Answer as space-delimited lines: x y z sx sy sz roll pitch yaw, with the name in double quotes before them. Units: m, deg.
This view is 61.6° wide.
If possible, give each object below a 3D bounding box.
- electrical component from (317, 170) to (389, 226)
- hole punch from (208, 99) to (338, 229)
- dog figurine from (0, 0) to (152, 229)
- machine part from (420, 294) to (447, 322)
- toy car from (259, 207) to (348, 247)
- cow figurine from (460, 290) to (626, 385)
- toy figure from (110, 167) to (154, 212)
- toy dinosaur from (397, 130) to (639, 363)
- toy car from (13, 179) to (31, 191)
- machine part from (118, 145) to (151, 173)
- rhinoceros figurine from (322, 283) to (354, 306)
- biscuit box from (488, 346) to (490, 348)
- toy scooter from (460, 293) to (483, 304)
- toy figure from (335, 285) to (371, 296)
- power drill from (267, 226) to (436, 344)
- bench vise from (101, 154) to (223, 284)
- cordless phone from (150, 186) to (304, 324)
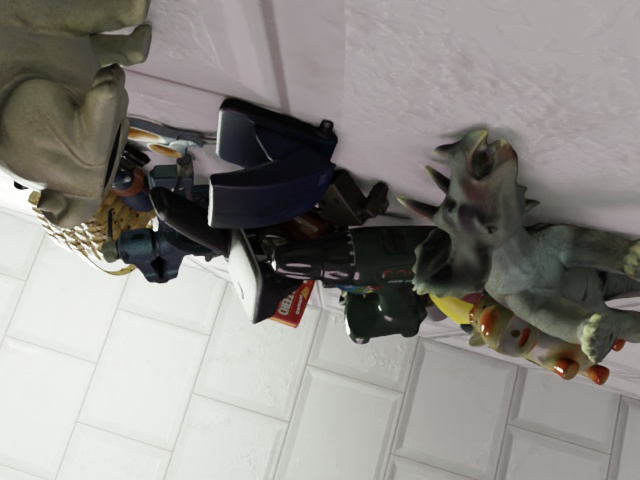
"electrical component" 0.029 -0.047 0.600 0.078 0.045 0.102 51 153 -18
"hole punch" -0.049 -0.057 0.504 0.116 0.092 0.142 14 156 -7
"dog figurine" -0.209 -0.108 0.316 0.190 0.172 0.121 12 160 -17
"machine part" 0.205 0.104 1.001 0.079 0.079 0.243 12 167 22
"toy car" -0.008 -0.016 0.678 0.053 0.089 0.202 -5 157 33
"cow figurine" 0.258 0.108 0.637 0.195 0.085 0.127 15 -174 -38
"toy figure" -0.298 -0.086 0.833 0.064 0.058 0.154 -24 165 -5
"toy dinosaur" 0.228 0.032 0.526 0.404 0.131 0.192 20 -177 -45
"toy car" -0.291 -0.107 0.612 0.103 0.109 0.162 3 -176 -25
"machine part" -0.297 -0.119 0.727 0.139 0.039 0.084 7 171 35
"rhinoceros figurine" 0.091 0.097 1.075 0.190 0.112 0.073 9 158 -33
"biscuit box" 0.340 0.130 0.817 0.202 0.059 0.063 1 -179 -38
"toy scooter" 0.248 0.058 0.716 0.183 0.075 0.135 22 167 -42
"toy figure" 0.079 0.061 0.966 0.180 0.082 0.089 16 -169 -38
"power drill" 0.063 0.051 0.654 0.232 0.086 0.207 -8 142 -1
"bench vise" -0.206 -0.033 0.760 0.224 0.129 0.240 1 147 -8
"cordless phone" -0.114 0.011 0.628 0.184 0.089 0.147 34 -156 -55
